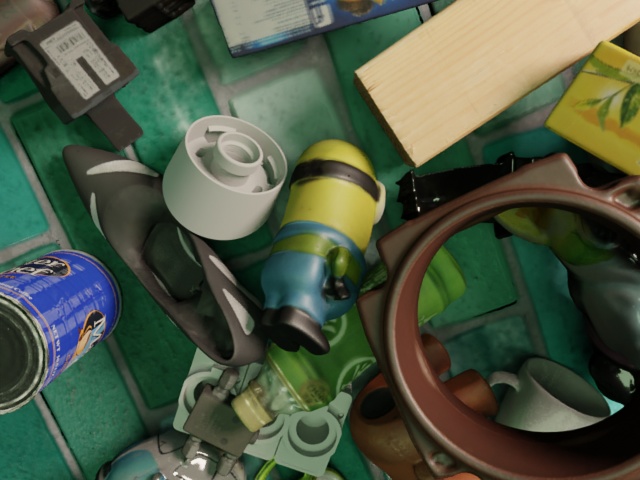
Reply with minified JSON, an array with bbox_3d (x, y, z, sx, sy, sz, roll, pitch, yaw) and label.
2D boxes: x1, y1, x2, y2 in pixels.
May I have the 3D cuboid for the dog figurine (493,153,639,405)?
[{"bbox_3d":[0.244,0.032,0.457,0.108,0.191,0.219,-38,73,-10],"label":"dog figurine"}]

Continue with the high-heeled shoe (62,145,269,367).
[{"bbox_3d":[-0.143,0.011,0.453,0.248,0.145,0.086,39,99,-7],"label":"high-heeled shoe"}]

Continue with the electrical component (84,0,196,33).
[{"bbox_3d":[-0.150,-0.247,0.449,0.134,0.058,0.114,-28,96,7],"label":"electrical component"}]

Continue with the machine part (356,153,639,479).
[{"bbox_3d":[0.141,0.059,0.359,0.201,0.087,0.201,-26,81,20],"label":"machine part"}]

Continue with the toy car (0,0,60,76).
[{"bbox_3d":[-0.320,-0.158,0.477,0.202,0.053,0.089,-32,101,6],"label":"toy car"}]

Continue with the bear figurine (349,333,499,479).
[{"bbox_3d":[0.114,0.208,0.495,0.132,0.120,0.195,-35,107,-6],"label":"bear figurine"}]

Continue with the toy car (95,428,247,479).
[{"bbox_3d":[-0.126,0.238,0.520,0.161,0.109,0.103,34,83,-13],"label":"toy car"}]

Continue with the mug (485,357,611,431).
[{"bbox_3d":[0.195,0.174,0.504,0.109,0.081,0.107,18,110,-6],"label":"mug"}]

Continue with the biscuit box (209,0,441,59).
[{"bbox_3d":[0.018,-0.199,0.413,0.203,0.063,0.059,-7,119,22],"label":"biscuit box"}]

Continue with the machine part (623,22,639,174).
[{"bbox_3d":[0.295,-0.121,0.445,0.079,0.079,0.243,-6,100,3],"label":"machine part"}]

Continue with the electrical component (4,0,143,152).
[{"bbox_3d":[-0.197,-0.132,0.458,0.075,0.048,0.119,-43,114,-24],"label":"electrical component"}]

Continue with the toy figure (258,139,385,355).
[{"bbox_3d":[0.002,-0.001,0.436,0.082,0.180,0.089,8,145,21],"label":"toy figure"}]

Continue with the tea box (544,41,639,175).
[{"bbox_3d":[0.255,-0.067,0.378,0.170,0.098,0.068,36,115,19],"label":"tea box"}]

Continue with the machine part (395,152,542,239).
[{"bbox_3d":[0.138,-0.039,0.483,0.139,0.039,0.084,0,106,-7],"label":"machine part"}]

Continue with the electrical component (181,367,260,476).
[{"bbox_3d":[-0.084,0.161,0.476,0.063,0.021,0.094,27,100,-3],"label":"electrical component"}]
